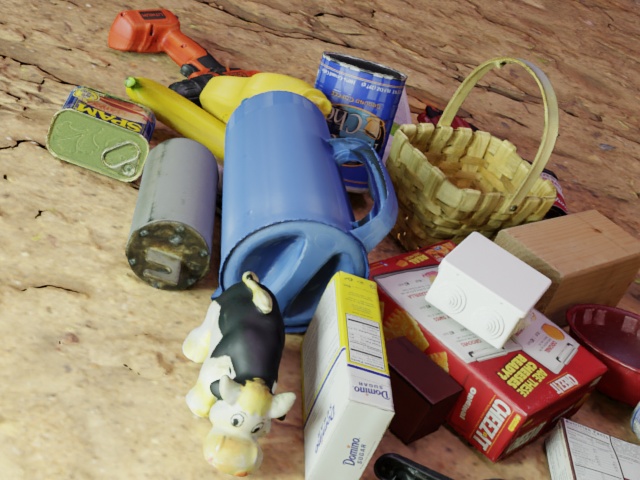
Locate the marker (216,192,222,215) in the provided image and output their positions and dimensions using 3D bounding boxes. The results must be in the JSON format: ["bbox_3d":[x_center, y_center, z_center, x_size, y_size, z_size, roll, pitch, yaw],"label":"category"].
[{"bbox_3d":[-0.126,-0.054,1.124,0.121,0.020,0.020,37,31,21],"label":"marker"}]

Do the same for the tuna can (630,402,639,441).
[{"bbox_3d":[0.348,0.175,1.035,0.086,0.086,0.034,9,34,-26],"label":"tuna can"}]

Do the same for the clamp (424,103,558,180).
[{"bbox_3d":[0.226,-0.125,1.499,0.164,0.036,0.210,-3,38,-42],"label":"clamp"}]

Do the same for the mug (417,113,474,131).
[{"bbox_3d":[0.162,-0.119,1.374,0.117,0.093,0.081,43,14,-28],"label":"mug"}]

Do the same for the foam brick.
[{"bbox_3d":[0.075,0.131,0.935,0.078,0.051,0.052,41,31,27],"label":"foam brick"}]

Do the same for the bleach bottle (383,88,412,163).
[{"bbox_3d":[0.071,-0.140,1.381,0.102,0.068,0.251,17,31,-12],"label":"bleach bottle"}]

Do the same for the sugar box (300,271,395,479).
[{"bbox_3d":[0.020,0.113,0.879,0.048,0.093,0.176,16,30,-14],"label":"sugar box"}]

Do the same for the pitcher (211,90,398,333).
[{"bbox_3d":[-0.024,-0.043,1.020,0.149,0.145,0.243,7,38,-13],"label":"pitcher"}]

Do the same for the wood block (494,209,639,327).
[{"bbox_3d":[0.275,0.034,1.213,0.205,0.090,0.091,-11,43,-47],"label":"wood block"}]

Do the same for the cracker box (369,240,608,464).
[{"bbox_3d":[0.142,0.099,1.021,0.214,0.072,0.163,41,33,26],"label":"cracker box"}]

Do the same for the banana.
[{"bbox_3d":[-0.144,-0.129,1.192,0.197,0.037,0.070,30,16,-28],"label":"banana"}]

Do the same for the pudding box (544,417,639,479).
[{"bbox_3d":[0.251,0.216,0.942,0.090,0.039,0.113,20,27,-7],"label":"pudding box"}]

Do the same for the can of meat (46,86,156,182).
[{"bbox_3d":[-0.224,-0.113,1.112,0.102,0.057,0.084,20,26,-11],"label":"can of meat"}]

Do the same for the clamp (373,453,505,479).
[{"bbox_3d":[0.123,0.214,0.847,0.171,0.039,0.120,9,36,-39],"label":"clamp"}]

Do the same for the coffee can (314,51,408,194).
[{"bbox_3d":[0.033,-0.137,1.238,0.102,0.140,0.103,15,16,-5],"label":"coffee can"}]

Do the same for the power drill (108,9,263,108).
[{"bbox_3d":[-0.174,-0.217,1.325,0.188,0.057,0.184,39,28,20],"label":"power drill"}]

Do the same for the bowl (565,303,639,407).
[{"bbox_3d":[0.324,0.128,1.113,0.162,0.055,0.162,15,21,-6],"label":"bowl"}]

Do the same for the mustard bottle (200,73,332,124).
[{"bbox_3d":[-0.050,-0.145,1.186,0.096,0.058,0.192,44,-21,-30],"label":"mustard bottle"}]

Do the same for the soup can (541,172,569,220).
[{"bbox_3d":[0.281,-0.037,1.362,0.068,0.069,0.102,22,28,-6],"label":"soup can"}]
